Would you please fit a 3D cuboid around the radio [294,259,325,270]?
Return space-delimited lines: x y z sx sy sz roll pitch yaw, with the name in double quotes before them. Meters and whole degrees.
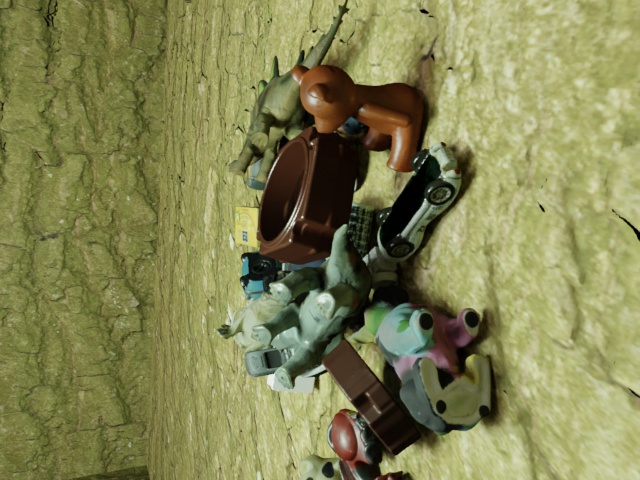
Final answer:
"radio" -0.002 -0.003 1.024 0.131 0.073 0.229 -48 50 52

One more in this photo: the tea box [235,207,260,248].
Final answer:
"tea box" -0.156 -0.035 1.340 0.170 0.068 0.098 6 96 63

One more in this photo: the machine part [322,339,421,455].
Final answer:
"machine part" 0.071 0.230 0.791 0.179 0.056 0.179 51 173 8

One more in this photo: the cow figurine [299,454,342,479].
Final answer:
"cow figurine" 0.029 0.456 0.933 0.195 0.127 0.085 45 132 37

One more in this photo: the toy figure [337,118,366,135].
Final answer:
"toy figure" 0.044 -0.217 0.938 0.064 0.057 0.155 -55 32 10

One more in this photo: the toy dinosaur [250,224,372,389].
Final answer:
"toy dinosaur" 0.011 0.093 0.828 0.131 0.192 0.404 46 132 10

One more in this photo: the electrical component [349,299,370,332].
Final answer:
"electrical component" 0.068 0.123 0.936 0.063 0.021 0.094 -54 43 49

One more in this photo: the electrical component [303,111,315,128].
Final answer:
"electrical component" -0.018 -0.258 1.082 0.102 0.045 0.078 -143 55 -59

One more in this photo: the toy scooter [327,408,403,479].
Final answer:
"toy scooter" 0.077 0.355 0.862 0.135 0.075 0.184 -50 50 53

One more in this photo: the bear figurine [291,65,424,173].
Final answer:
"bear figurine" 0.050 -0.177 0.773 0.120 0.196 0.131 51 136 47

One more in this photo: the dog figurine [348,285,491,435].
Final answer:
"dog figurine" 0.123 0.155 0.737 0.219 0.108 0.191 157 107 -67

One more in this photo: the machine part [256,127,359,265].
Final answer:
"machine part" -0.028 -0.068 0.877 0.201 0.087 0.201 -18 60 61

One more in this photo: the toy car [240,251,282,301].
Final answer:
"toy car" -0.133 0.095 1.261 0.162 0.109 0.102 -114 16 -55

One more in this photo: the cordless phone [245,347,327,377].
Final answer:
"cordless phone" -0.059 0.191 1.015 0.088 0.184 0.147 115 144 -49

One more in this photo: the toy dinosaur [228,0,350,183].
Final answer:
"toy dinosaur" -0.076 -0.254 1.031 0.471 0.105 0.198 -32 48 51

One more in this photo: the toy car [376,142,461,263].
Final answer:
"toy car" 0.137 -0.048 0.759 0.201 0.056 0.073 119 148 -43

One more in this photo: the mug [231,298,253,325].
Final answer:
"mug" -0.162 0.194 1.323 0.081 0.109 0.107 146 134 -69

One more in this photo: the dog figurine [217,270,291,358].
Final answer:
"dog figurine" -0.108 0.156 1.142 0.190 0.121 0.172 -49 1 -7

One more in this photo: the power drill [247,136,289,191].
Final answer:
"power drill" -0.098 -0.125 1.210 0.207 0.086 0.231 -141 56 -62
